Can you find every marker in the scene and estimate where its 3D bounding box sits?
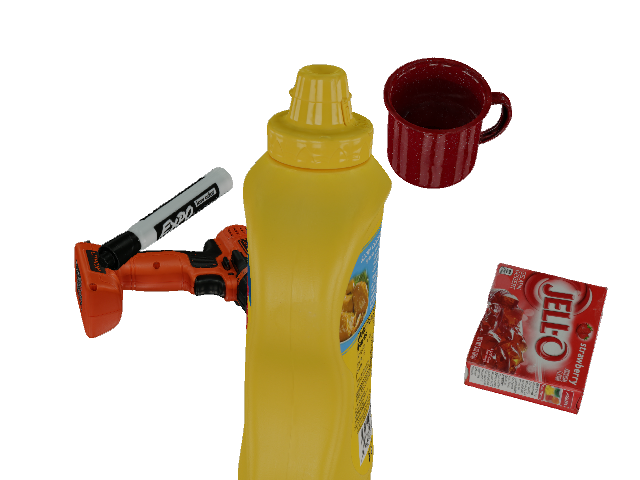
[{"bbox_3d":[-0.104,-0.015,0.717,0.020,0.020,0.120,0,29,42],"label":"marker"}]

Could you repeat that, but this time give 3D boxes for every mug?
[{"bbox_3d":[0.112,-0.103,0.946,0.117,0.093,0.081,-12,-37,-8],"label":"mug"}]

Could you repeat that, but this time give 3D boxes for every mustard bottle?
[{"bbox_3d":[-0.003,0.023,0.439,0.058,0.192,0.096,8,25,10],"label":"mustard bottle"}]

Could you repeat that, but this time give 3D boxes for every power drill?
[{"bbox_3d":[-0.120,0.043,0.955,0.187,0.057,0.185,-3,23,-19],"label":"power drill"}]

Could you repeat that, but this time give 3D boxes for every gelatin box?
[{"bbox_3d":[0.139,0.060,0.682,0.073,0.089,0.030,14,-40,16],"label":"gelatin box"}]
